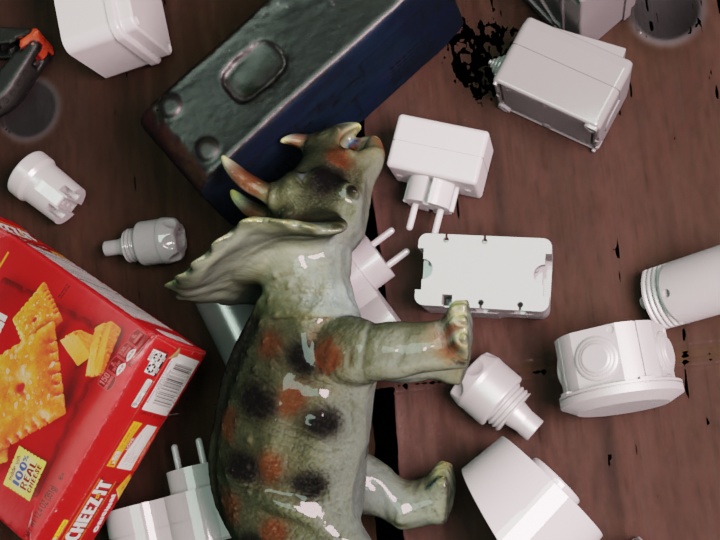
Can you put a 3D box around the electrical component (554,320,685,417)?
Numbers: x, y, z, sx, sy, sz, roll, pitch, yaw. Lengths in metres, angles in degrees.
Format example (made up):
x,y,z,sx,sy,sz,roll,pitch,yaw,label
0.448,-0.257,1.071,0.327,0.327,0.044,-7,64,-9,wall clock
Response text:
x,y,z,sx,sy,sz,roll,pitch,yaw,label
0.169,0.066,0.710,0.080,0.080,0.051,-10,74,9,electrical component

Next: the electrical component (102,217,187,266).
x,y,z,sx,sy,sz,roll,pitch,yaw,label
-0.164,-0.020,0.810,0.061,0.035,0.035,-7,80,12,electrical component

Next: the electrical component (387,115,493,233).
x,y,z,sx,sy,sz,roll,pitch,yaw,label
0.053,-0.063,0.768,0.066,0.047,0.076,13,84,13,electrical component

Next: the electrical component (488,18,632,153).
x,y,z,sx,sy,sz,roll,pitch,yaw,label
0.138,-0.135,0.756,0.096,0.062,0.061,28,88,14,electrical component

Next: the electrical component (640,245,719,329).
x,y,z,sx,sy,sz,roll,pitch,yaw,label
0.221,0.012,0.717,0.081,0.043,0.043,-24,73,50,electrical component

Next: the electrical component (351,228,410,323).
x,y,z,sx,sy,sz,roll,pitch,yaw,label
0.000,0.000,0.766,0.074,0.052,0.138,-36,77,3,electrical component

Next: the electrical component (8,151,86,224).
x,y,z,sx,sy,sz,roll,pitch,yaw,label
-0.241,-0.063,0.830,0.046,0.040,0.040,37,90,8,electrical component

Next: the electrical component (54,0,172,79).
x,y,z,sx,sy,sz,roll,pitch,yaw,label
-0.193,-0.214,0.824,0.057,0.078,0.113,-16,79,11,electrical component

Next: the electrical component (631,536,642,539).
x,y,z,sx,sy,sz,roll,pitch,yaw,label
0.186,0.214,0.692,0.061,0.062,0.096,-41,76,3,electrical component

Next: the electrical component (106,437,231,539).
x,y,z,sx,sy,sz,roll,pitch,yaw,label
-0.116,0.157,0.764,0.138,0.052,0.073,-16,79,8,electrical component

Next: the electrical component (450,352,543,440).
x,y,z,sx,sy,sz,roll,pitch,yaw,label
0.097,0.090,0.739,0.062,0.043,0.043,41,91,13,electrical component

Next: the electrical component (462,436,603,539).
x,y,z,sx,sy,sz,roll,pitch,yaw,label
0.107,0.159,0.699,0.064,0.099,0.099,-44,76,-4,electrical component

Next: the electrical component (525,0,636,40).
x,y,z,sx,sy,sz,roll,pitch,yaw,label
0.137,-0.218,0.744,0.056,0.109,0.108,-41,76,3,electrical component

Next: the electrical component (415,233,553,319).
x,y,z,sx,sy,sz,roll,pitch,yaw,label
0.087,0.005,0.747,0.089,0.056,0.050,3,82,11,electrical component
